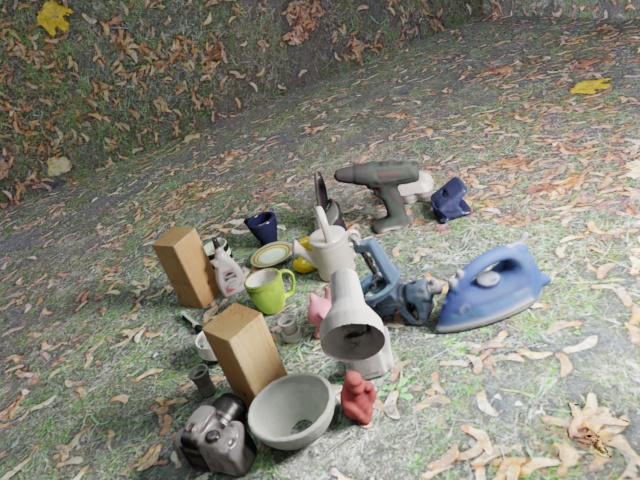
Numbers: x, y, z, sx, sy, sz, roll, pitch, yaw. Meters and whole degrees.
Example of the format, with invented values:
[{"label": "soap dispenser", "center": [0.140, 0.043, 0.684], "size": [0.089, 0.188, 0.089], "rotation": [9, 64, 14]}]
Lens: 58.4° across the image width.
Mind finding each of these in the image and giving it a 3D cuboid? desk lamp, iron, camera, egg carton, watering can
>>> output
[{"label": "desk lamp", "center": [0.069, 0.175, 1.122], "size": [0.118, 0.214, 0.203], "rotation": [-14, 29, 7]}, {"label": "iron", "center": [0.344, 0.087, 1.195], "size": [0.258, 0.142, 0.118], "rotation": [-24, 29, -11]}, {"label": "camera", "center": [-0.185, 0.352, 1.076], "size": [0.142, 0.101, 0.137], "rotation": [-1, 33, 29]}, {"label": "egg carton", "center": [0.272, -0.156, 1.744], "size": [0.150, 0.069, 0.107], "rotation": [-9, 30, 17]}, {"label": "watering can", "center": [0.014, 0.006, 1.474], "size": [0.173, 0.194, 0.100], "rotation": [-29, 30, -20]}]

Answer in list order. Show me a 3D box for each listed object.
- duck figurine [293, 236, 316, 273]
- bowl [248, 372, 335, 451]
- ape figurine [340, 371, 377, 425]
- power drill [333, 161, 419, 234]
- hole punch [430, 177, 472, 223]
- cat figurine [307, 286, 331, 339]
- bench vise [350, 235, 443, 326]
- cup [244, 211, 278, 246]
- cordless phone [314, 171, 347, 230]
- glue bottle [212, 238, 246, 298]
[{"label": "duck figurine", "center": [-0.034, 0.034, 1.568], "size": [0.105, 0.086, 0.077], "rotation": [-32, 31, -25]}, {"label": "bowl", "center": [-0.045, 0.330, 1.062], "size": [0.167, 0.075, 0.167], "rotation": [-14, 29, 8]}, {"label": "ape figurine", "center": [0.067, 0.283, 1.061], "size": [0.078, 0.092, 0.075], "rotation": [-31, 31, -23]}, {"label": "power drill", "center": [0.172, -0.128, 1.604], "size": [0.229, 0.209, 0.075], "rotation": [-14, 29, 8]}, {"label": "hole punch", "center": [0.359, -0.113, 1.593], "size": [0.101, 0.091, 0.108], "rotation": [-17, 28, 3]}, {"label": "cat figurine", "center": [0.010, 0.158, 1.290], "size": [0.067, 0.118, 0.128], "rotation": [-7, 30, 20]}, {"label": "bench vise", "center": [0.155, 0.075, 1.243], "size": [0.207, 0.220, 0.121], "rotation": [-11, 29, 13]}, {"label": "cup", "center": [-0.177, -0.027, 1.749], "size": [0.117, 0.095, 0.092], "rotation": [4, 35, 35]}, {"label": "cordless phone", "center": [0.012, -0.099, 1.670], "size": [0.094, 0.185, 0.147], "rotation": [-20, 28, -2]}, {"label": "glue bottle", "center": [-0.255, 0.070, 1.541], "size": [0.078, 0.173, 0.037], "rotation": [-27, 30, -16]}]
